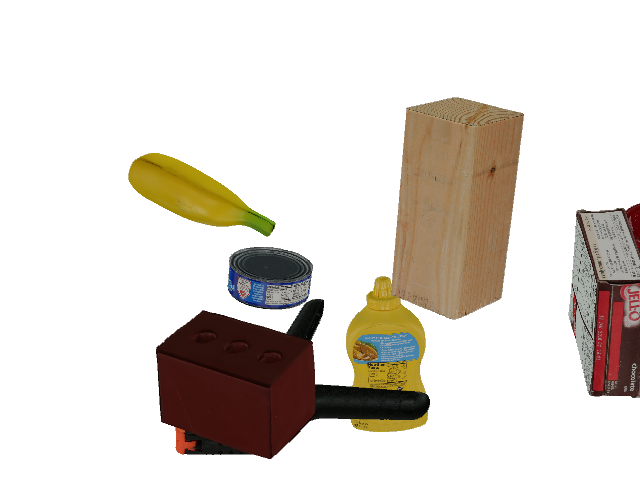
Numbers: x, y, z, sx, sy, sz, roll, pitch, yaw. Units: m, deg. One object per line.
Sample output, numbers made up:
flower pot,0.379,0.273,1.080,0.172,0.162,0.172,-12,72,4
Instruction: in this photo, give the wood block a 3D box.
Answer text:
wood block,0.142,-0.035,1.116,0.090,0.206,0.090,21,27,39

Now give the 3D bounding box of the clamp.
clamp,-0.023,0.132,0.899,0.209,0.036,0.165,-26,45,-35

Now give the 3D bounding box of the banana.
banana,-0.112,-0.039,0.829,0.069,0.037,0.198,42,-10,-35

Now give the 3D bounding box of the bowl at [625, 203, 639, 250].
bowl,0.397,0.006,1.123,0.162,0.055,0.162,-3,23,1

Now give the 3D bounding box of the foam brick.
foam brick,-0.048,0.082,0.616,0.078,0.051,0.052,13,28,24

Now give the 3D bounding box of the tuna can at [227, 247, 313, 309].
tuna can,-0.052,0.038,1.089,0.086,0.034,0.086,6,22,-2

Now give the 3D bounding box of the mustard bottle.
mustard bottle,0.079,0.136,1.294,0.096,0.192,0.058,-3,19,3

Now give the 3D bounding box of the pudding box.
pudding box,0.198,0.040,0.736,0.039,0.090,0.113,0,27,4
